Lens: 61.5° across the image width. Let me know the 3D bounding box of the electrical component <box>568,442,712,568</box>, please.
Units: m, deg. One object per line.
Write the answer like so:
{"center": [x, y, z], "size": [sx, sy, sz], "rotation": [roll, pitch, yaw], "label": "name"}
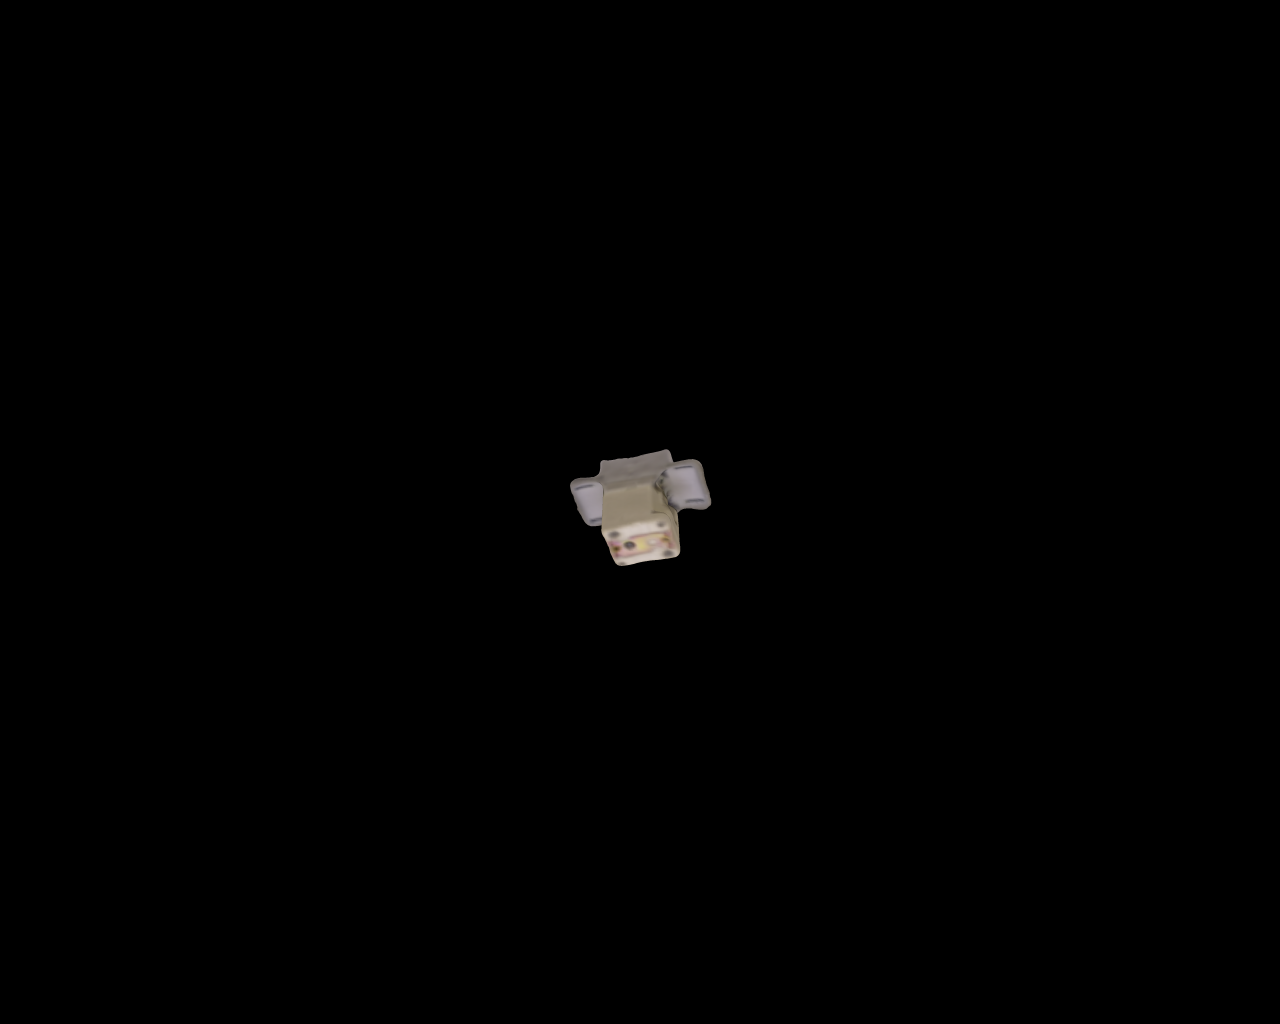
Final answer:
{"center": [0.001, -0.003, 0.650], "size": [0.081, 0.064, 0.042], "rotation": [-10, -43, 11], "label": "electrical component"}
